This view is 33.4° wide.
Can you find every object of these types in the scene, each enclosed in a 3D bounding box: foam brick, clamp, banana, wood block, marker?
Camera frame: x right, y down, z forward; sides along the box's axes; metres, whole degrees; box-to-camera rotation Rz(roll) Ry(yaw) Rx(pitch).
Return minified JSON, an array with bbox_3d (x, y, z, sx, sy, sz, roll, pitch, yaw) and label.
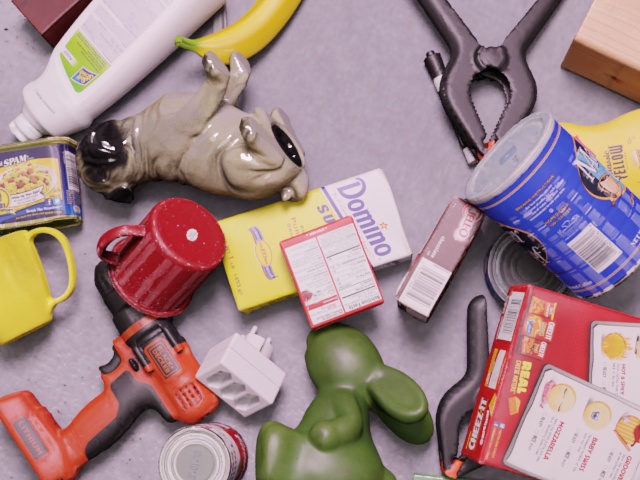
[{"bbox_3d":[-0.264,-0.244,1.092,0.078,0.051,0.053,-42,80,-2],"label":"foam brick"},{"bbox_3d":[0.171,0.150,1.006,0.120,0.039,0.171,21,88,5],"label":"clamp"},{"bbox_3d":[-0.056,-0.238,1.067,0.197,0.069,0.037,-48,46,-14],"label":"banana"},{"bbox_3d":[0.346,-0.170,1.007,0.206,0.091,0.090,27,85,8],"label":"wood block"},{"bbox_3d":[0.154,-0.179,1.042,0.164,0.036,0.210,9,78,0],"label":"clamp"},{"bbox_3d":[0.132,-0.133,1.057,0.020,0.020,0.121,-23,81,1],"label":"marker"}]

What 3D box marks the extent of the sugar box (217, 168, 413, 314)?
[{"bbox_3d":[-0.007,0.001,1.038,0.176,0.048,0.093,-19,82,4],"label":"sugar box"}]

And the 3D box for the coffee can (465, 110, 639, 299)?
[{"bbox_3d":[0.213,-0.030,0.942,0.140,0.103,0.103,40,87,-12],"label":"coffee can"}]

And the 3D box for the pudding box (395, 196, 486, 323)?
[{"bbox_3d":[0.113,0.020,1.002,0.039,0.090,0.113,31,86,9],"label":"pudding box"}]

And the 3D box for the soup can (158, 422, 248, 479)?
[{"bbox_3d":[-0.107,0.205,0.990,0.068,0.102,0.068,-1,82,5],"label":"soup can"}]

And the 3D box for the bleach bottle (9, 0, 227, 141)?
[{"bbox_3d":[-0.216,-0.195,1.075,0.251,0.068,0.103,-42,68,3],"label":"bleach bottle"}]

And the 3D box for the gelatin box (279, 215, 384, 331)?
[{"bbox_3d":[0.011,0.031,0.996,0.073,0.030,0.089,-21,86,-1],"label":"gelatin box"}]

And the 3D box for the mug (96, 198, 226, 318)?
[{"bbox_3d":[-0.151,0.011,1.003,0.117,0.082,0.093,17,48,-31],"label":"mug"}]

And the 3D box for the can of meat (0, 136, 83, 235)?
[{"bbox_3d":[-0.290,-0.052,1.065,0.102,0.057,0.084,-8,84,4],"label":"can of meat"}]

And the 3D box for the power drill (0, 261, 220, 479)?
[{"bbox_3d":[-0.216,0.133,1.032,0.187,0.057,0.184,-35,81,0],"label":"power drill"}]

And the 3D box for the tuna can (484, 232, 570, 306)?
[{"bbox_3d":[0.201,0.028,1.021,0.086,0.033,0.086,-1,83,5],"label":"tuna can"}]

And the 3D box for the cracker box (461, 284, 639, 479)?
[{"bbox_3d":[0.253,0.147,0.962,0.213,0.072,0.164,17,85,-7],"label":"cracker box"}]

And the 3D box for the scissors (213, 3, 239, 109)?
[{"bbox_3d":[-0.120,-0.156,1.084,0.096,0.016,0.202,-16,81,3],"label":"scissors"}]

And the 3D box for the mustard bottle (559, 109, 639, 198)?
[{"bbox_3d":[0.244,-0.066,1.018,0.191,0.058,0.096,-9,90,4],"label":"mustard bottle"}]
